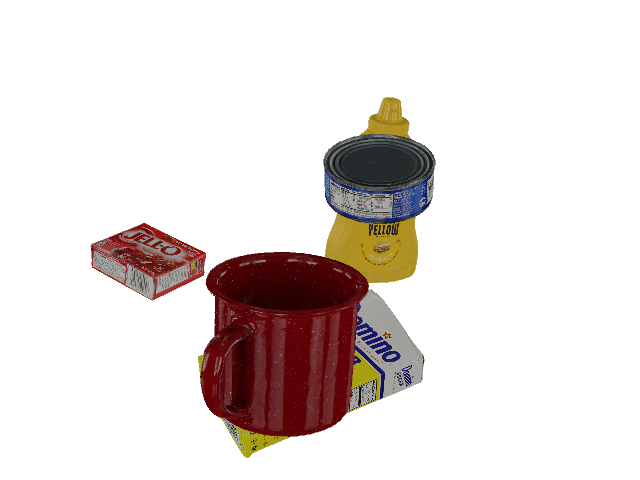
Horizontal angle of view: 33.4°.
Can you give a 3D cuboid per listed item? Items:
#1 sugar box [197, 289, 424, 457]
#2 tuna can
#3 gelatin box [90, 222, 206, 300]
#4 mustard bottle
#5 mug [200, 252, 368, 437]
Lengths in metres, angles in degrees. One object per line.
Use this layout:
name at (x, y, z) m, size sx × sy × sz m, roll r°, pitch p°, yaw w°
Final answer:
sugar box at (-0.008, 0.112, 0.931) m, size 0.176 × 0.048 × 0.093 m, roll -22°, pitch 50°, yaw -17°
tuna can at (0.045, -0.048, 0.825) m, size 0.086 × 0.034 × 0.086 m, roll -1°, pitch 33°, yaw 0°
gelatin box at (-0.170, 0.018, 1.050) m, size 0.089 × 0.030 × 0.073 m, roll 25°, pitch 32°, yaw 30°
mustard bottle at (0.061, -0.052, 1.095) m, size 0.096 × 0.192 × 0.058 m, roll -1°, pitch 24°, yaw -16°
mug at (-0.027, 0.064, 0.612) m, size 0.093 × 0.081 × 0.117 m, roll 14°, pitch 23°, yaw 28°
